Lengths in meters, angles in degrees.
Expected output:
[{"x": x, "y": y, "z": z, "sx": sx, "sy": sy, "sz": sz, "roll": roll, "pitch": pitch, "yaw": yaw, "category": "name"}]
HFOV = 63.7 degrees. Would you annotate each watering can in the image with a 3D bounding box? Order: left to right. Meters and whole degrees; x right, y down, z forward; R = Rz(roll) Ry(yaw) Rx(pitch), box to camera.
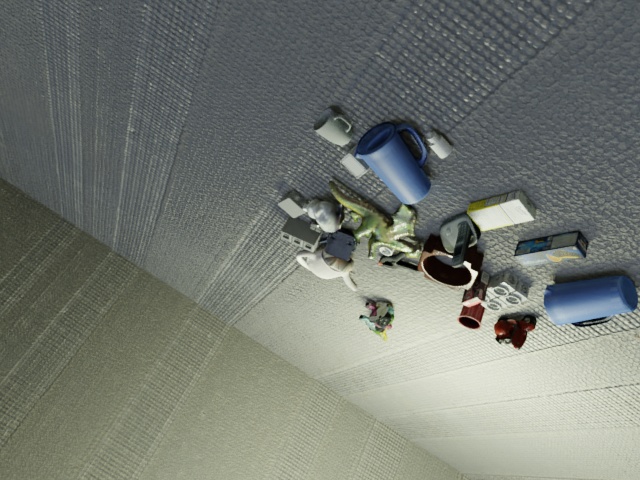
[{"x": 0.067, "y": 0.119, "z": 2.174, "sx": 0.345, "sy": 0.106, "sz": 0.221, "roll": 28, "pitch": 152, "yaw": -21, "category": "watering can"}]

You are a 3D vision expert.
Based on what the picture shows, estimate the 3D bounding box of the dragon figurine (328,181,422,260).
[{"x": 0.221, "y": -0.073, "z": 1.784, "sx": 0.240, "sy": 0.125, "sz": 0.404, "roll": -21, "pitch": 118, "yaw": 31, "category": "dragon figurine"}]

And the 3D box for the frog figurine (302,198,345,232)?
[{"x": 0.006, "y": -0.095, "z": 1.889, "sx": 0.159, "sy": 0.124, "sz": 0.135, "roll": 8, "pitch": 164, "yaw": 14, "category": "frog figurine"}]
